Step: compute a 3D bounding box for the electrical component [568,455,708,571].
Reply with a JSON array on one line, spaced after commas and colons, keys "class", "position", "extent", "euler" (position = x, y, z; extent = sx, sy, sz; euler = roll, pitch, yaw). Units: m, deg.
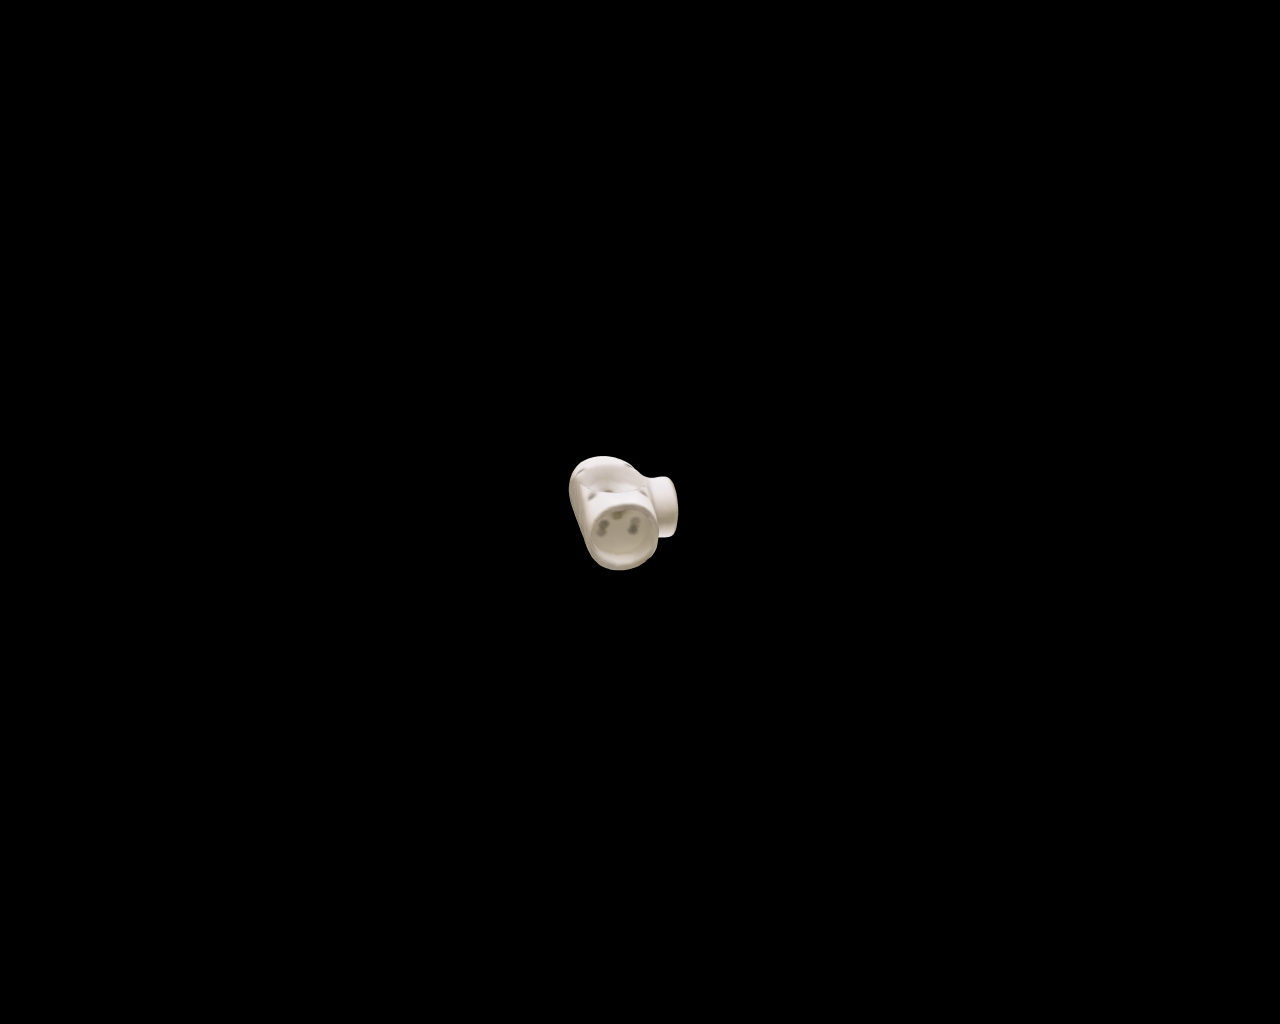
[{"class": "electrical component", "position": [0.001, -0.003, 0.650], "extent": [0.079, 0.044, 0.077], "euler": [-5, 25, -10]}]
